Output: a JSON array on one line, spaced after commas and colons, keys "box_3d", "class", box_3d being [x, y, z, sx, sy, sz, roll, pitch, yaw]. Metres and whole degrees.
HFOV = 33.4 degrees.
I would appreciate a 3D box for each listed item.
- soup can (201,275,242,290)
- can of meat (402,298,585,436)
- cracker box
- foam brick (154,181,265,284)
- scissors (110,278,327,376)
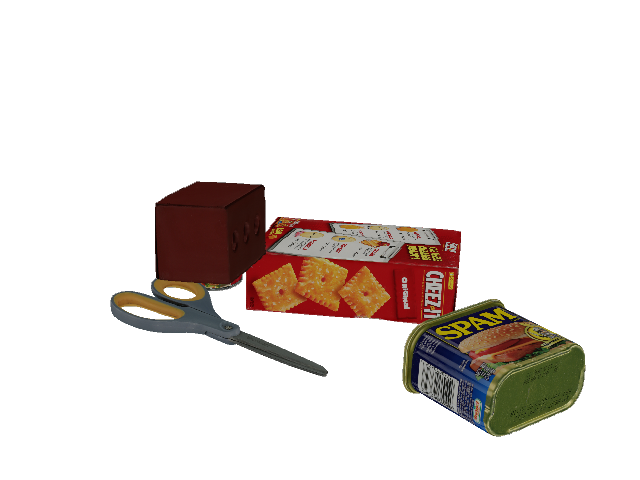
[{"box_3d": [-0.129, 0.001, 1.294, 0.068, 0.102, 0.068, 1, 26, 0], "class": "soup can"}, {"box_3d": [0.123, 0.089, 0.751, 0.101, 0.057, 0.084, -14, 27, -35], "class": "can of meat"}, {"box_3d": [0.040, 0.032, 1.144, 0.214, 0.072, 0.164, 5, 15, 8], "class": "cracker box"}, {"box_3d": [-0.073, -0.007, 0.718, 0.051, 0.053, 0.078, 5, 16, 15], "class": "foam brick"}, {"box_3d": [-0.080, 0.069, 0.918, 0.202, 0.016, 0.096, 12, 27, 10], "class": "scissors"}]
